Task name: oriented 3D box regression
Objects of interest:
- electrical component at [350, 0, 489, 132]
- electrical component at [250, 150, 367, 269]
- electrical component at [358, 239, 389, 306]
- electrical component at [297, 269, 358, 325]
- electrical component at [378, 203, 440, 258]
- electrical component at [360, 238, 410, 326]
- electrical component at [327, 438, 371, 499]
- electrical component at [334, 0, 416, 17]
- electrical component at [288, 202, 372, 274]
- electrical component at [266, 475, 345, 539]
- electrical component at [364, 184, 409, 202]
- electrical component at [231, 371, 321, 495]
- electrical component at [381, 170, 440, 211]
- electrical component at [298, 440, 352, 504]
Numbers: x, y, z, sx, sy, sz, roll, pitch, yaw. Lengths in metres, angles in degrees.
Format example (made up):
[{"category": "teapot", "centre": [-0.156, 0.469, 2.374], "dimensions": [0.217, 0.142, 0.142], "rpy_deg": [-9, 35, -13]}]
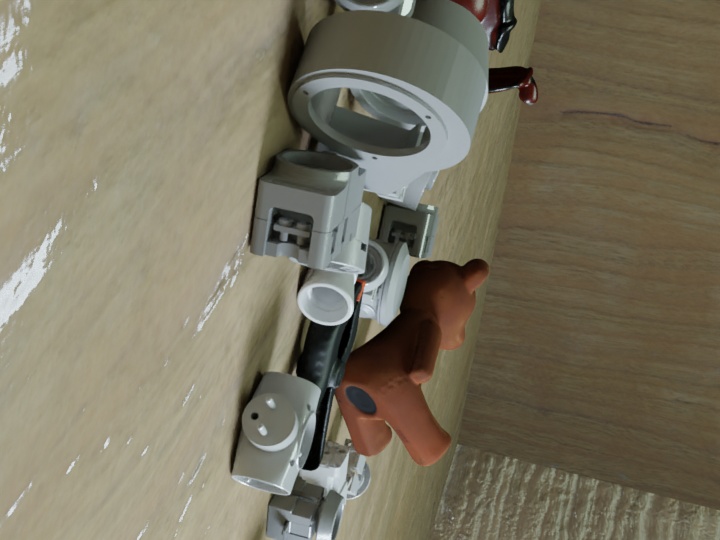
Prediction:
[{"category": "electrical component", "centre": [0.049, -0.164, 0.834], "dimensions": [0.108, 0.108, 0.060], "rpy_deg": [87, 13, -58]}, {"category": "electrical component", "centre": [-0.031, -0.043, 0.691], "dimensions": [0.089, 0.050, 0.055], "rpy_deg": [-50, 151, -69]}, {"category": "electrical component", "centre": [0.000, 0.000, 0.937], "dimensions": [0.055, 0.048, 0.066], "rpy_deg": [95, 10, -75]}, {"category": "electrical component", "centre": [-0.020, 0.006, 0.845], "dimensions": [0.065, 0.044, 0.044], "rpy_deg": [-73, 170, -49]}, {"category": "electrical component", "centre": [0.054, -0.046, 1.157], "dimensions": [0.089, 0.050, 0.055], "rpy_deg": [-9, 112, -79]}, {"category": "electrical component", "centre": [0.014, 0.009, 1.007], "dimensions": [0.080, 0.051, 0.080], "rpy_deg": [13, 90, -80]}, {"category": "electrical component", "centre": [-0.016, 0.210, 1.115], "dimensions": [0.055, 0.048, 0.066], "rpy_deg": [63, 40, -63]}, {"category": "electrical component", "centre": [0.010, -0.195, 0.711], "dimensions": [0.057, 0.058, 0.078], "rpy_deg": [-31, 134, -80]}, {"category": "electrical component", "centre": [-0.020, -0.026, 0.770], "dimensions": [0.055, 0.055, 0.047], "rpy_deg": [46, 53, -78]}, {"category": "electrical component", "centre": [-0.045, 0.206, 0.914], "dimensions": [0.066, 0.055, 0.048], "rpy_deg": [-61, 161, -58]}, {"category": "electrical component", "centre": [0.008, -0.080, 0.849], "dimensions": [0.066, 0.055, 0.048], "rpy_deg": [21, 82, -80]}, {"category": "electrical component", "centre": [-0.060, 0.108, 0.742], "dimensions": [0.079, 0.044, 0.077], "rpy_deg": [79, 25, -67]}, {"category": "electrical component", "centre": [0.051, -0.112, 1.093], "dimensions": [0.099, 0.064, 0.099], "rpy_deg": [24, 90, -88]}, {"category": "electrical component", "centre": [-0.036, 0.196, 0.999], "dimensions": [0.081, 0.042, 0.063], "rpy_deg": [-52, 150, -69]}]
